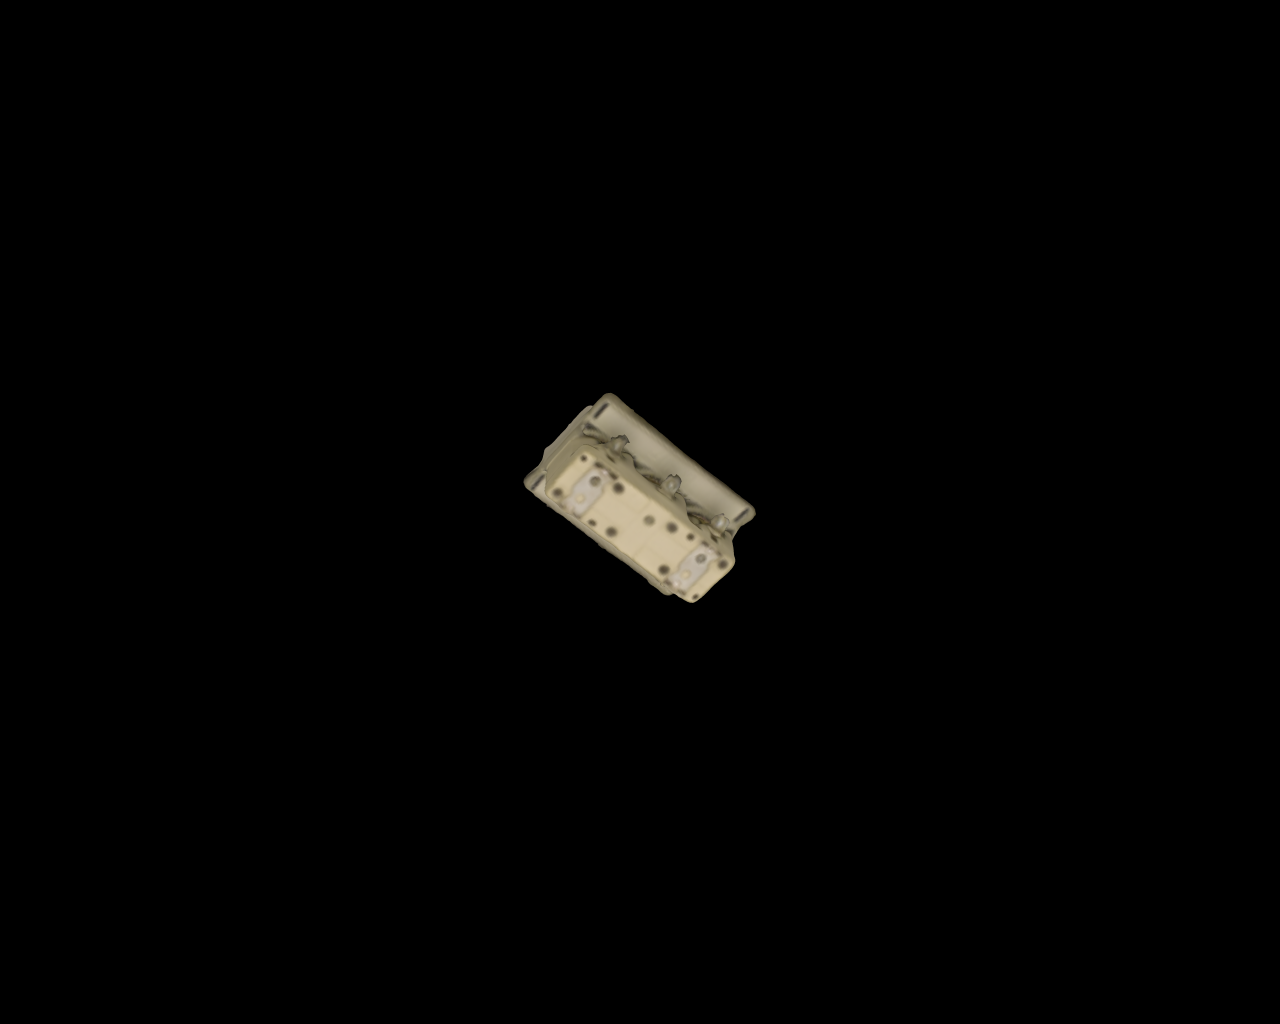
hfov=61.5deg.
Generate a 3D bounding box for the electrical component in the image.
[{"bbox_3d":[0.001,-0.003,0.650,0.121,0.078,0.063,38,22,-18],"label":"electrical component"}]
